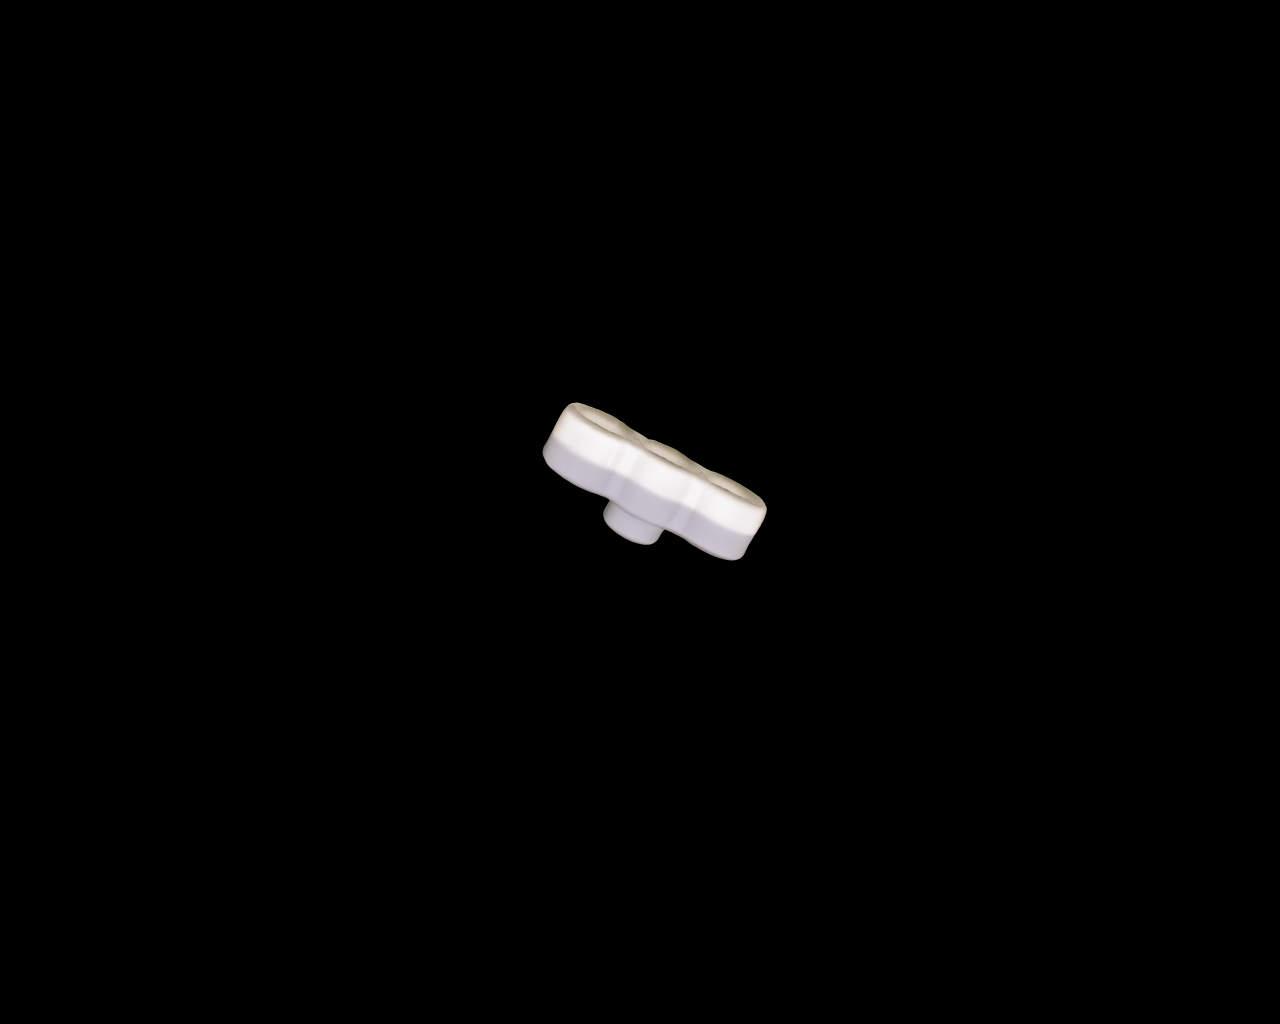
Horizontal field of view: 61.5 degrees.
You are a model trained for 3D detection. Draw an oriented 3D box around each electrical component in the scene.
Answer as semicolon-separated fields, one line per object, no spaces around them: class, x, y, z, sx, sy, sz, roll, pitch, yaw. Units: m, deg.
electrical component;0.001;-0.003;0.650;0.138;0.073;0.052;27;14;-7
